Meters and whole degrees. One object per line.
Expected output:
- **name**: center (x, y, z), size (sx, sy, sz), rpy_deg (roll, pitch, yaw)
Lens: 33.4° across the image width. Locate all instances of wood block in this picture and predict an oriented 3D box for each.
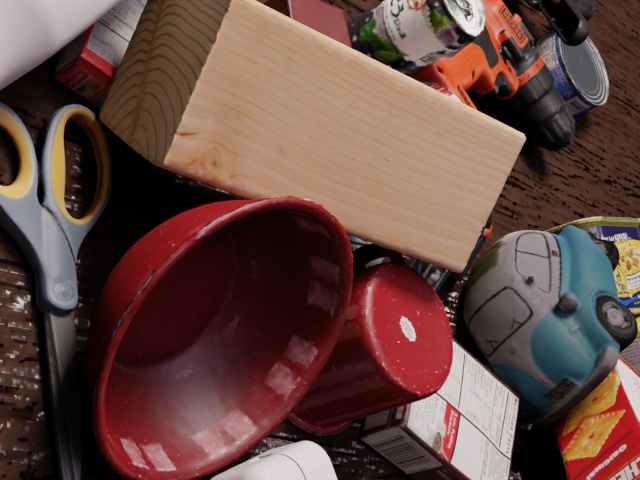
- **wood block**: center (0.000, -0.061, 0.582), size (0.205, 0.090, 0.091), rpy_deg (19, 100, -36)

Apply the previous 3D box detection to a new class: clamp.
- **clamp**: center (0.209, -0.227, 0.981), size (0.165, 0.036, 0.209), rpy_deg (46, 28, 22)
- **clamp**: center (0.088, 0.001, 0.734), size (0.120, 0.039, 0.171), rpy_deg (-64, 161, 0)

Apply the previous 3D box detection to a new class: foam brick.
- **foam brick**: center (-0.025, -0.112, 0.662), size (0.052, 0.078, 0.051), rpy_deg (10, 66, -46)

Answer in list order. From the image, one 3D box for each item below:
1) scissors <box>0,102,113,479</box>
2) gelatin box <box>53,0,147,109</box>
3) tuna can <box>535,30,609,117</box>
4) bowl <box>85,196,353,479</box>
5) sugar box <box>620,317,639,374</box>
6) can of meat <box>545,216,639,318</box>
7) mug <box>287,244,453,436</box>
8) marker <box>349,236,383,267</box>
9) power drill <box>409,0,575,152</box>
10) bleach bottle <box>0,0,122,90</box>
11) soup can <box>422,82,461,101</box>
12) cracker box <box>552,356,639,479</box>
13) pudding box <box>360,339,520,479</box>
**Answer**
- **scissors**: center (-0.143, 0.014, 0.515), size (0.096, 0.016, 0.201), rpy_deg (26, 54, -37)
- **gelatin box**: center (-0.105, -0.109, 0.607), size (0.073, 0.030, 0.089), rpy_deg (34, 46, -33)
- **tuna can**: center (0.240, -0.162, 1.022), size (0.086, 0.034, 0.086), rpy_deg (24, 55, -40)
- **bowl**: center (-0.059, 0.040, 0.528), size (0.161, 0.055, 0.162), rpy_deg (-31, 139, -32)
- **sugar box**: center (0.294, 0.150, 0.884), size (0.048, 0.094, 0.176), rpy_deg (-28, 94, -52)
- **can of meat**: center (0.242, 0.028, 0.914), size (0.101, 0.058, 0.084), rpy_deg (0, 74, -48)
- **mug**: center (0.026, 0.052, 0.635), size (0.093, 0.082, 0.117), rpy_deg (38, 47, -31)
- **marker**: center (-0.004, 0.001, 0.676), size (0.120, 0.020, 0.020), rpy_deg (12, 63, -46)
- **power drill**: center (0.133, -0.116, 0.862), size (0.184, 0.057, 0.187), rpy_deg (51, 38, -13)
- **bleach bottle**: center (-0.131, -0.130, 0.512), size (0.250, 0.103, 0.068), rpy_deg (-56, 137, -32)
- **soup can**: center (0.054, -0.067, 0.737), size (0.102, 0.069, 0.068), rpy_deg (-31, 96, -51)
- **cracker box**: center (0.241, 0.182, 0.742), size (0.164, 0.072, 0.213), rpy_deg (44, 16, -9)
- **pudding box**: center (0.083, 0.117, 0.704), size (0.113, 0.039, 0.090), rpy_deg (43, 44, -29)
